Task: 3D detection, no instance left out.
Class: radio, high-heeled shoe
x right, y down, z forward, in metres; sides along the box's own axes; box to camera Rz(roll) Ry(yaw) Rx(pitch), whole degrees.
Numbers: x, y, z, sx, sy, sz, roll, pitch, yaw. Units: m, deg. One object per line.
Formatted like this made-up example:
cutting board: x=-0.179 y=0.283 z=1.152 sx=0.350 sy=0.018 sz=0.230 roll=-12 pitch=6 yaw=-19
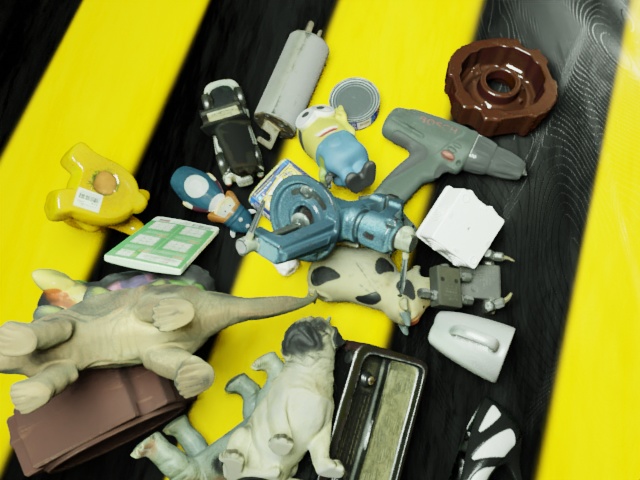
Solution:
radio: x=0.049 y=0.251 z=0.709 sx=0.131 sy=0.073 sz=0.229 roll=27 pitch=72 yaw=-29
high-heeled shoe: x=0.160 y=0.313 z=0.709 sx=0.249 sy=0.086 sz=0.145 roll=-20 pitch=67 yaw=-4

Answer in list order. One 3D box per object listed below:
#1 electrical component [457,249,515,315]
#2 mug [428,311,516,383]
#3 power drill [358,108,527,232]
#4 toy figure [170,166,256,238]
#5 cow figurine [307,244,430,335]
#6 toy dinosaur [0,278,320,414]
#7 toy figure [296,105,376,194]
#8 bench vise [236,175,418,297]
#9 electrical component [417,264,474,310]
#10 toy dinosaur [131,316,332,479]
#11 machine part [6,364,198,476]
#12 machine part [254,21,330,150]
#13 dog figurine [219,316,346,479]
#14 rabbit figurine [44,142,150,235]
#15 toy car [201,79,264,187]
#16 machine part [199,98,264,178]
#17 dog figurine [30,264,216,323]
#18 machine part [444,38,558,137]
electrical component: x=0.242 y=0.058 z=0.795 sx=0.078 sy=0.045 sz=0.102 roll=9 pitch=74 yaw=7
mug: x=0.205 y=0.140 z=0.746 sx=0.107 sy=0.109 sz=0.080 roll=19 pitch=82 yaw=24
power drill: x=0.174 y=-0.096 z=0.834 sx=0.232 sy=0.086 sz=0.207 roll=34 pitch=84 yaw=14
toy figure: x=-0.173 y=-0.062 z=0.872 sx=0.155 sy=0.058 sz=0.064 roll=34 pitch=108 yaw=13
cow figurine: x=0.077 y=0.065 z=0.790 sx=0.195 sy=0.085 sz=0.127 roll=6 pitch=67 yaw=5
toy dinosaur: x=-0.189 y=0.095 z=0.615 sx=0.471 sy=0.199 sz=0.105 roll=0 pitch=98 yaw=-25
toy figure: x=0.020 y=-0.139 z=0.838 sx=0.082 sy=0.089 sz=0.180 roll=-13 pitch=50 yaw=-29
bench vise: x=0.001 y=-0.012 z=0.700 sx=0.224 sy=0.240 sz=0.128 roll=34 pitch=123 yaw=28
electrical component: x=0.177 y=0.065 z=0.758 sx=0.094 sy=0.021 sz=0.063 roll=9 pitch=69 yaw=-24
toy dinosaur: x=-0.100 y=0.288 z=0.728 sx=0.405 sy=0.131 sz=0.192 roll=-34 pitch=84 yaw=-9
machine part: x=-0.280 y=0.226 z=0.716 sx=0.201 sy=0.201 sz=0.087 roll=-29 pitch=75 yaw=-4
machine part: x=-0.046 y=-0.262 z=0.910 sx=0.079 sy=0.079 sz=0.243 roll=17 pitch=75 yaw=11
dog figurine: x=-0.045 y=0.203 z=0.671 sx=0.172 sy=0.121 sz=0.191 roll=-29 pitch=33 yaw=25
rabbit figurine: x=-0.352 y=-0.064 z=0.851 sx=0.162 sy=0.173 sz=0.122 roll=12 pitch=69 yaw=-37
toy car: x=-0.148 y=-0.181 z=0.907 sx=0.073 sy=0.056 sz=0.202 roll=-15 pitch=73 yaw=-5
machine part: x=-0.138 y=-0.160 z=0.852 sx=0.084 sy=0.039 sz=0.139 roll=-21 pitch=71 yaw=-15
dog figurine: x=-0.278 y=0.087 z=0.744 sx=0.192 sy=0.219 sz=0.108 roll=-14 pitch=74 yaw=42
machine part: x=0.288 y=-0.246 z=0.870 sx=0.179 sy=0.056 sz=0.179 roll=0 pitch=66 yaw=0
